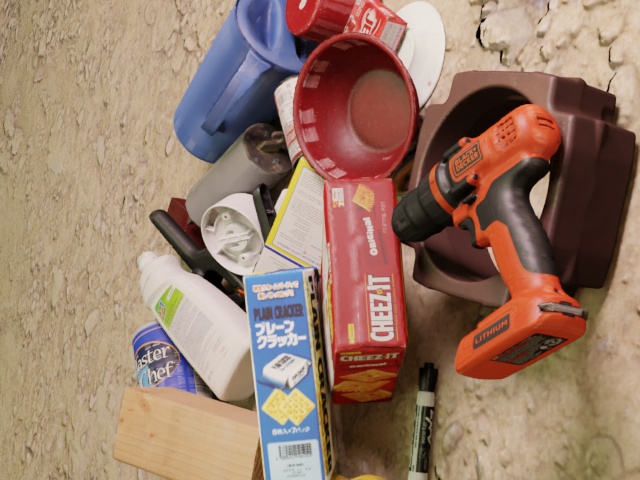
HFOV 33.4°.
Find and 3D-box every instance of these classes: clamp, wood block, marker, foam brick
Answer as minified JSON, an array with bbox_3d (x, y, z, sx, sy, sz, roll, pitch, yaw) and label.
[{"bbox_3d":[-0.030,0.025,1.253,0.120,0.039,0.171,13,109,31],"label":"clamp"},{"bbox_3d":[-0.133,0.239,1.253,0.206,0.090,0.090,10,90,33],"label":"wood block"},{"bbox_3d":[0.100,0.179,1.036,0.020,0.020,0.121,-2,80,58],"label":"marker"},{"bbox_3d":[-0.153,0.058,1.431,0.210,0.036,0.164,21,124,42],"label":"clamp"},{"bbox_3d":[-0.182,-0.022,1.516,0.078,0.051,0.053,39,114,55],"label":"foam brick"}]

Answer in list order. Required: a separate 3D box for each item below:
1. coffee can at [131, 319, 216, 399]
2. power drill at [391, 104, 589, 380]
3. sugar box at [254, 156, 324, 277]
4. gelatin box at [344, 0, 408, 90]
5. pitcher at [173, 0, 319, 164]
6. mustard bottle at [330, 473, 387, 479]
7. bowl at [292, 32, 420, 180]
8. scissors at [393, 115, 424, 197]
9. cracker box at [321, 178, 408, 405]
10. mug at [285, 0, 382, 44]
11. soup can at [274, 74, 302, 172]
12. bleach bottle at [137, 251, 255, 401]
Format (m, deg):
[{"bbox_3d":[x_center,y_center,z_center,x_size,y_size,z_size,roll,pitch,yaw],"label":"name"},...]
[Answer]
[{"bbox_3d":[-0.194,0.188,1.429,0.103,0.102,0.140,-48,44,41],"label":"coffee can"},{"bbox_3d":[0.128,0.010,0.840,0.185,0.057,0.187,-40,50,46],"label":"power drill"},{"bbox_3d":[-0.008,0.001,1.194,0.093,0.048,0.176,29,115,12],"label":"sugar box"},{"bbox_3d":[0.052,-0.215,1.169,0.073,0.030,0.089,54,128,49],"label":"gelatin box"},{"bbox_3d":[-0.100,-0.194,1.351,0.243,0.149,0.145,-45,56,48],"label":"pitcher"},{"bbox_3d":[0.039,0.284,1.067,0.192,0.058,0.096,-13,55,56],"label":"mustard bottle"},{"bbox_3d":[0.048,-0.134,1.111,0.162,0.055,0.162,8,102,39],"label":"bowl"},{"bbox_3d":[0.128,-0.124,1.078,0.202,0.016,0.096,-51,42,38],"label":"scissors"},{"bbox_3d":[0.040,0.056,1.030,0.214,0.072,0.164,92,174,-69],"label":"cracker box"},{"bbox_3d":[0.008,-0.273,1.248,0.117,0.081,0.093,49,123,51],"label":"mug"},{"bbox_3d":[-0.011,-0.135,1.242,0.069,0.068,0.102,-41,56,46],"label":"soup can"},{"bbox_3d":[-0.158,0.091,1.366,0.251,0.067,0.103,44,114,35],"label":"bleach bottle"}]
